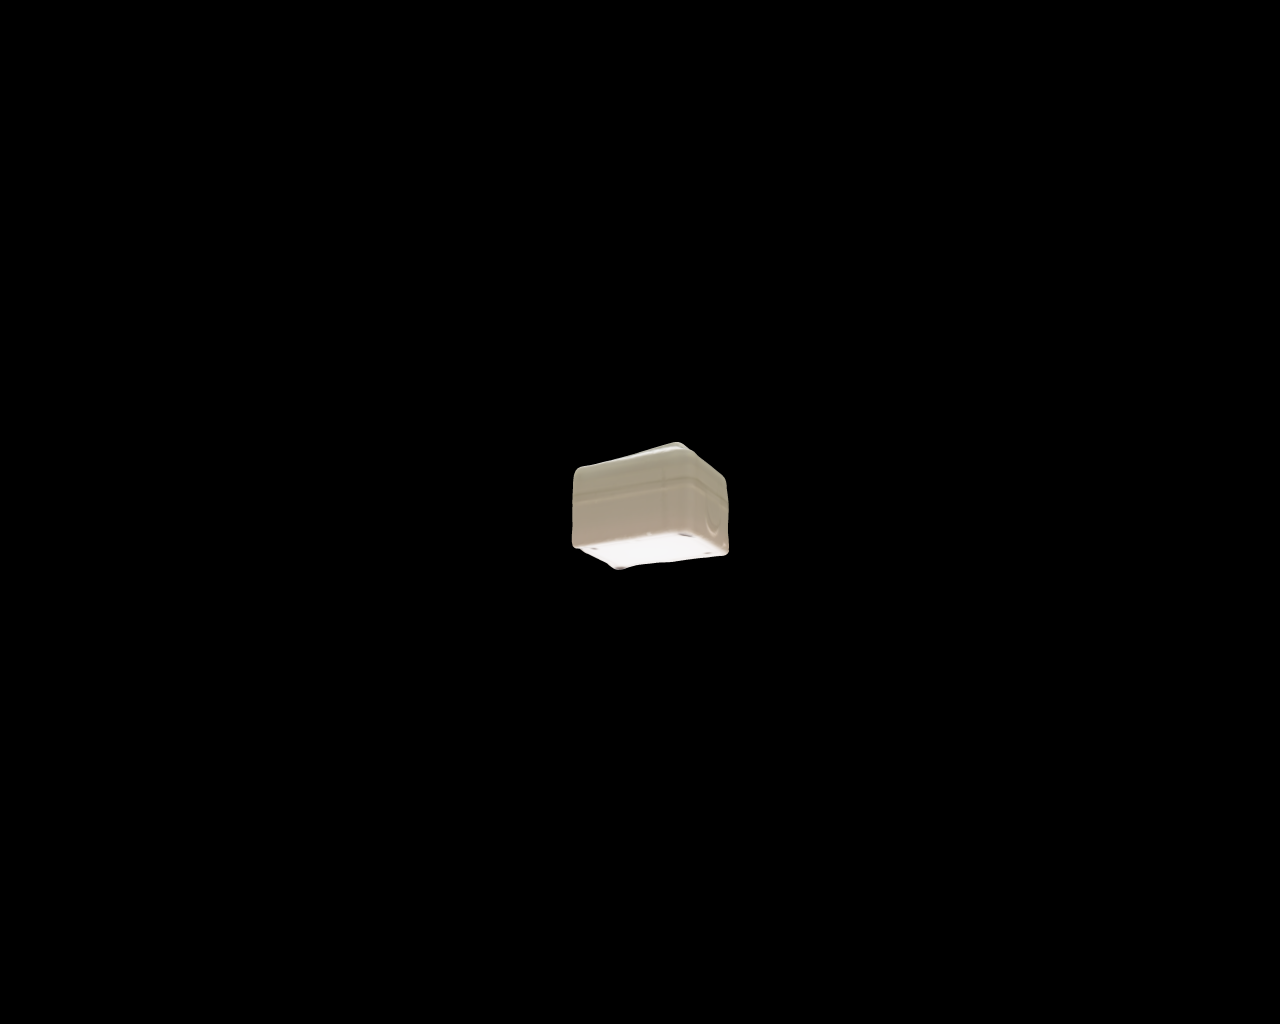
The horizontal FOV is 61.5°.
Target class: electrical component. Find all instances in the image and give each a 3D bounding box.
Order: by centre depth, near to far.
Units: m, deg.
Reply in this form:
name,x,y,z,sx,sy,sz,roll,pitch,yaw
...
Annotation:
name,x,y,z,sx,sy,sz,roll,pitch,yaw
electrical component,0.001,-0.003,0.650,0.096,0.061,0.061,-8,-19,24
